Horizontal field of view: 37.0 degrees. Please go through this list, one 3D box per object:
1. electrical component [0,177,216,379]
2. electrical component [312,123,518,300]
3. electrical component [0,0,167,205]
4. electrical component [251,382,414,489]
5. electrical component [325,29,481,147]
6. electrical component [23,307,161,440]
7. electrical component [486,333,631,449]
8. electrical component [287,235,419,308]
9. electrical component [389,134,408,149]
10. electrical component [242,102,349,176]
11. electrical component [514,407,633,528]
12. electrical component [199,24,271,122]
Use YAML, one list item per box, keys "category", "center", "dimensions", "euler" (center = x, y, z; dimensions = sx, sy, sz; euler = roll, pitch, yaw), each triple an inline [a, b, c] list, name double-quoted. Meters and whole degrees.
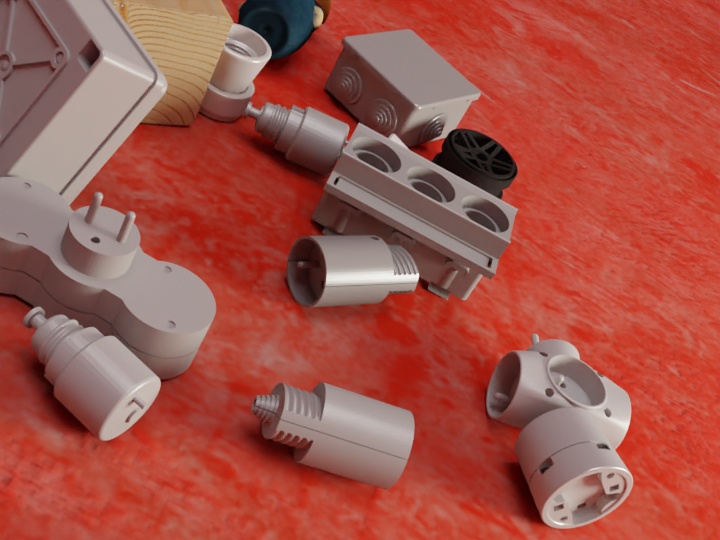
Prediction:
- category: "electrical component"
  center: [-0.136, -0.008, 0.555]
  dimensions: [0.138, 0.073, 0.052]
  euler: [31, 36, 0]
- category: "electrical component"
  center: [0.035, -0.036, 0.719]
  dimensions: [0.121, 0.063, 0.078]
  euler: [28, 36, -4]
- category: "electrical component"
  center: [-0.180, -0.107, 0.606]
  dimensions: [0.108, 0.108, 0.056]
  euler: [53, 18, 27]
- category: "electrical component"
  center: [-0.017, 0.082, 0.559]
  dimensions: [0.081, 0.043, 0.043]
  euler: [20, 37, -15]
- category: "electrical component"
  center: [0.032, -0.144, 0.857]
  dimensions: [0.099, 0.048, 0.100]
  euler: [46, 39, 20]
- category: "electrical component"
  center: [-0.133, 0.047, 0.521]
  dimensions: [0.078, 0.040, 0.040]
  euler: [40, 37, 13]
- category: "electrical component"
  center: [0.121, 0.070, 0.670]
  dimensions: [0.077, 0.044, 0.079]
  euler: [20, 37, -15]
- category: "electrical component"
  center: [0.000, 0.000, 0.668]
  dimensions: [0.081, 0.043, 0.043]
  euler: [-2, 47, -37]
- category: "electrical component"
  center: [0.037, -0.061, 0.770]
  dimensions: [0.065, 0.044, 0.044]
  euler: [36, 36, -1]
- category: "electrical component"
  center: [-0.044, -0.096, 0.754]
  dimensions: [0.078, 0.040, 0.040]
  euler: [23, 36, -10]
- category: "electrical component"
  center: [0.120, 0.111, 0.613]
  dimensions: [0.055, 0.055, 0.047]
  euler: [8, 38, -28]
- category: "electrical component"
  center: [-0.093, -0.139, 0.757]
  dimensions: [0.045, 0.055, 0.045]
  euler: [19, 38, -16]
